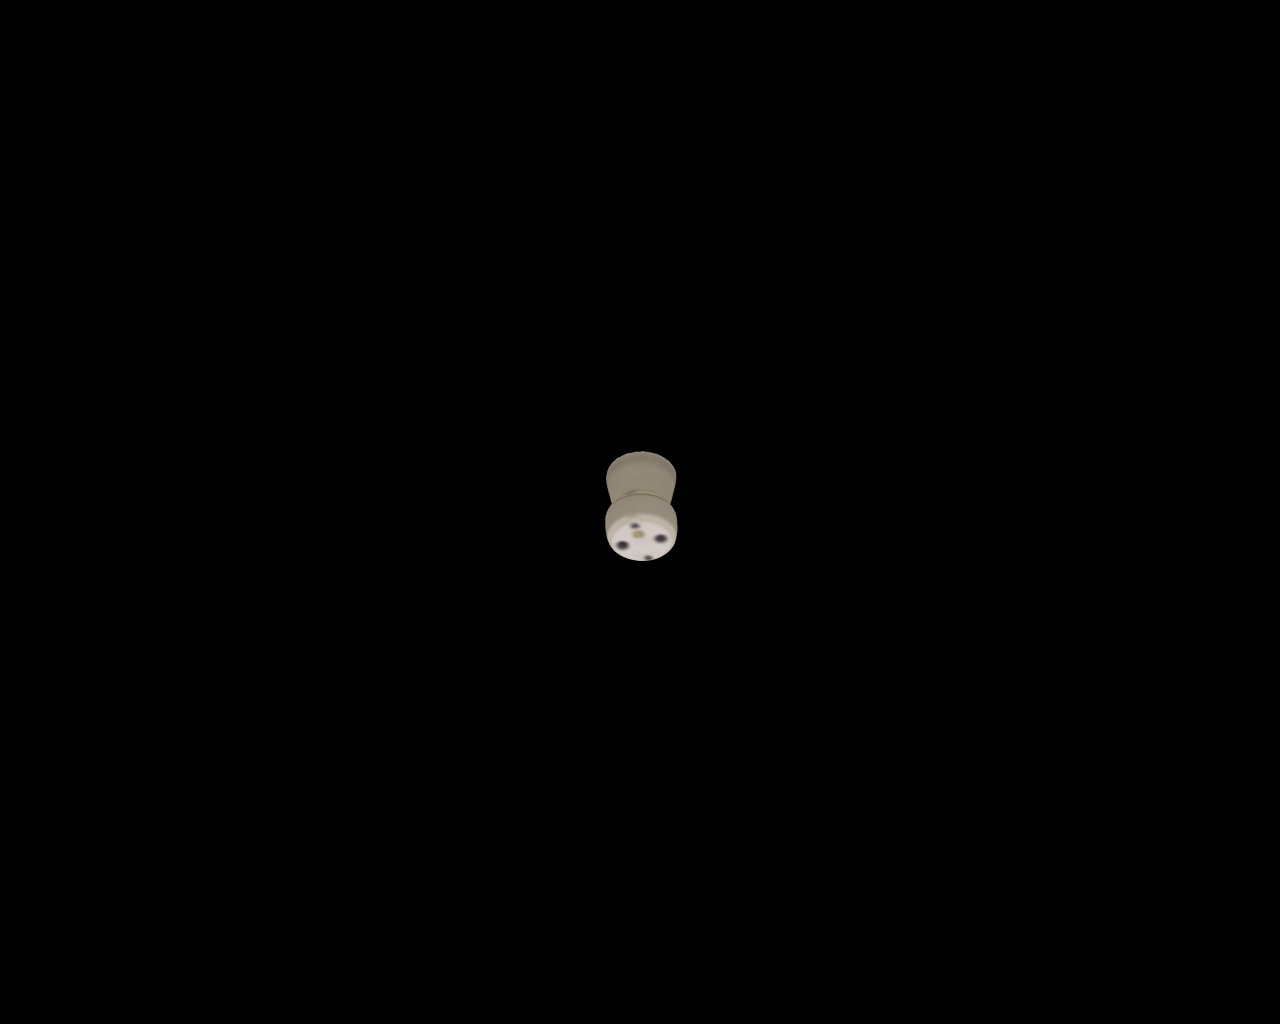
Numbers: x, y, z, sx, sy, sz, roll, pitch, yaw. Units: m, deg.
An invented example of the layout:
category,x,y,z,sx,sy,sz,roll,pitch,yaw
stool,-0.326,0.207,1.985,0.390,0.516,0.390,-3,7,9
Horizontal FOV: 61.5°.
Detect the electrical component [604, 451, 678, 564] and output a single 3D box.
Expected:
category,x,y,z,sx,sy,sz,roll,pitch,yaw
electrical component,0.001,-0.003,0.650,0.045,0.055,0.044,0,-42,0
